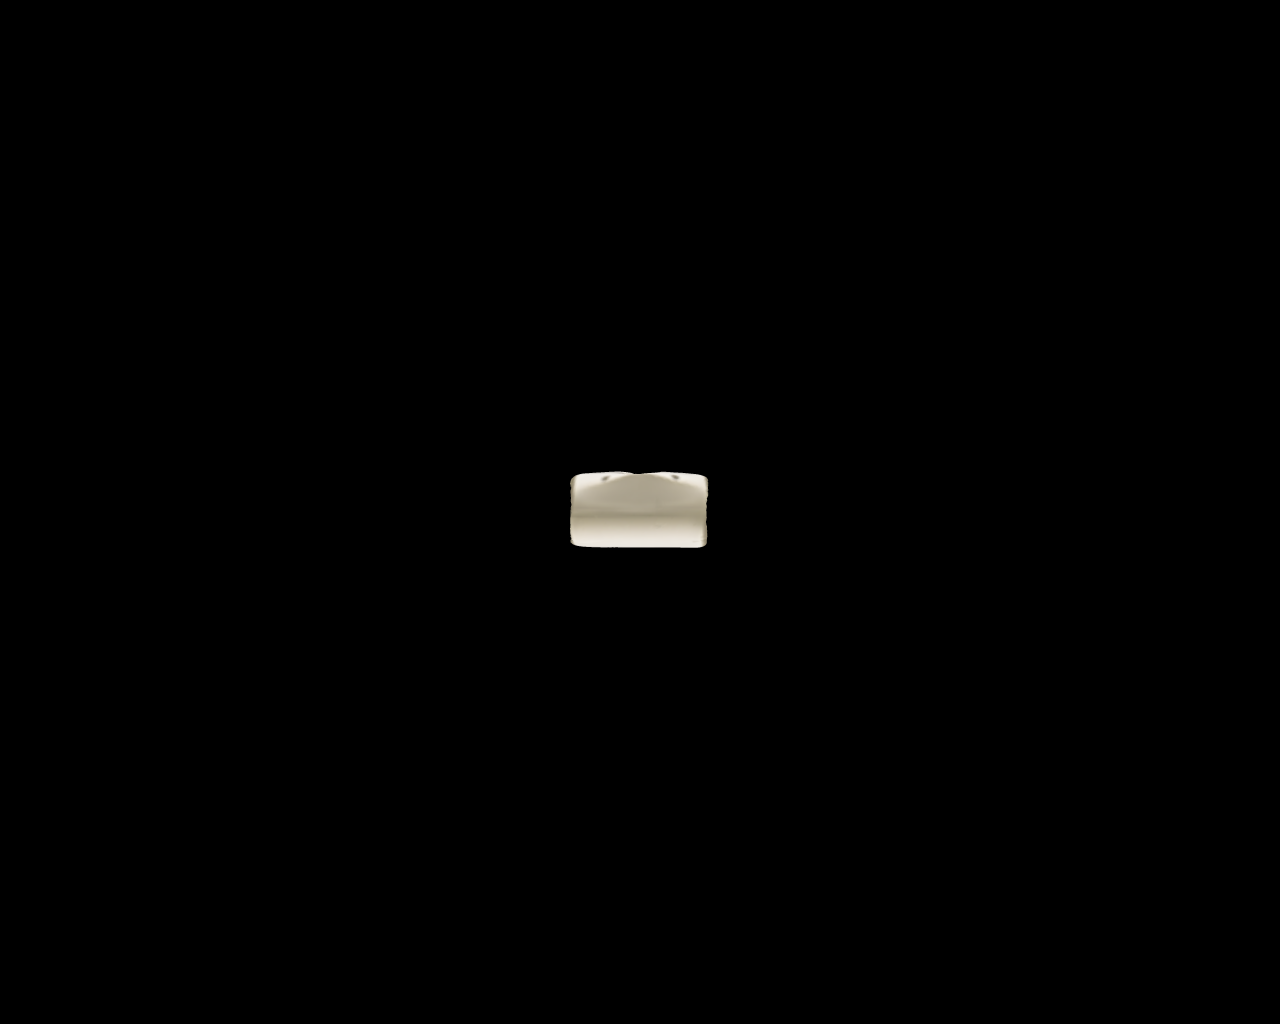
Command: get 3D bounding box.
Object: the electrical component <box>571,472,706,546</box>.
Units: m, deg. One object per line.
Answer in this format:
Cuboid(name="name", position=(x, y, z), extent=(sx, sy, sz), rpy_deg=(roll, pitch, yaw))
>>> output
Cuboid(name="electrical component", position=(0.001, -0.003, 0.650), extent=(0.077, 0.043, 0.079), rpy_deg=(0, 4, 2))
